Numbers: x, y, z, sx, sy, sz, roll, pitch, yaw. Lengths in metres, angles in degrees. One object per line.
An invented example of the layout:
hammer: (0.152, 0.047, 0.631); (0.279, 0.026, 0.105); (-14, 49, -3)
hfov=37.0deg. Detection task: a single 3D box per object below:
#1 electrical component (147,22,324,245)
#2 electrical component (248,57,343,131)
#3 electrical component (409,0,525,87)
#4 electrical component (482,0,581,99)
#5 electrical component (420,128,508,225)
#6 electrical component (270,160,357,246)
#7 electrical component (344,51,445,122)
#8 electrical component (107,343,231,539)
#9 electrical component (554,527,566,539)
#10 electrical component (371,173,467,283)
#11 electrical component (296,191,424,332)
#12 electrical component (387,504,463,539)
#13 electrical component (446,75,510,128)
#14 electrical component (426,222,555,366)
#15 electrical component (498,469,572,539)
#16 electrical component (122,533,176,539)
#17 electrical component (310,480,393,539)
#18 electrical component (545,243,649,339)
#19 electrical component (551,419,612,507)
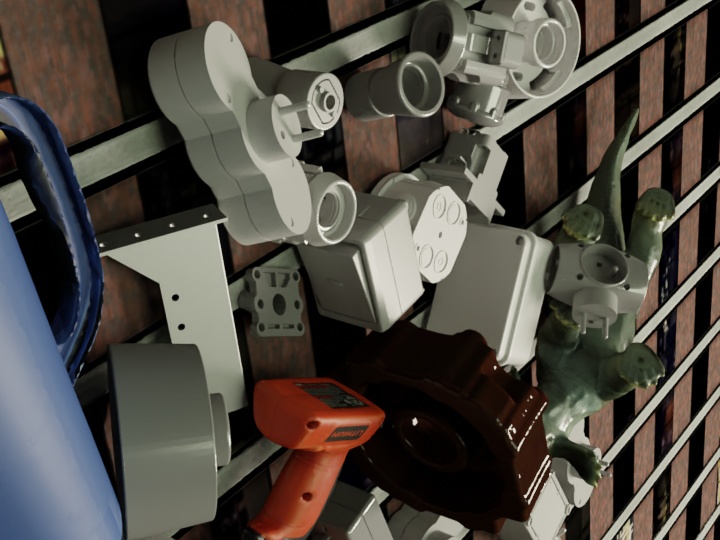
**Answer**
electrical component: (-0.058, -0.079, 0.621); (0.052, 0.074, 0.138); (-73, 145, -49)
electrical component: (-0.043, -0.106, 0.660); (0.044, 0.065, 0.044); (-21, 118, -49)
electrical component: (0.075, -0.168, 0.798); (0.057, 0.078, 0.058); (4, 99, -35)
electrical component: (0.136, -0.191, 0.898); (0.099, 0.064, 0.099); (-12, 110, -37)
electrical component: (0.088, -0.077, 0.872); (0.081, 0.042, 0.063); (38, 68, -53)
electrical component: (-0.036, -0.042, 0.700); (0.048, 0.055, 0.066); (-43, 133, -37)
electrical component: (0.020, -0.123, 0.741); (0.044, 0.065, 0.044); (2, 88, -40)
electrical component: (-0.105, 0.091, 0.596); (0.060, 0.108, 0.108); (-5, 109, -16)
electrical component: (0.182, 0.289, 1.107); (0.077, 0.043, 0.079); (-22, 158, -49)
electrical component: (0.040, -0.031, 0.813); (0.080, 0.051, 0.080); (-23, 120, -48)
electrical component: (0.000, 0.000, 0.760); (0.061, 0.062, 0.096); (-43, 134, -37)
electrical component: (0.060, 0.239, 0.916); (0.138, 0.074, 0.052); (-52, 138, -29)
electrical component: (0.099, -0.146, 0.850); (0.048, 0.048, 0.062); (8, 104, -55)
electrical component: (0.108, 0.019, 0.901); (0.057, 0.078, 0.113); (11, 93, -58)
electrical component: (0.159, 0.228, 1.058); (0.061, 0.061, 0.096); (-57, 141, -24)
electrical component: (-0.149, 0.185, 0.580); (0.109, 0.109, 0.056); (-23, 117, -49)
electrical component: (-0.019, 0.212, 0.820); (0.076, 0.047, 0.065); (-50, 138, -32)
electrical component: (0.197, 0.022, 0.899); (0.044, 0.077, 0.079); (106, -5, -56)
electrical component: (0.230, 0.200, 1.135); (0.052, 0.074, 0.138); (-51, 138, -31)
